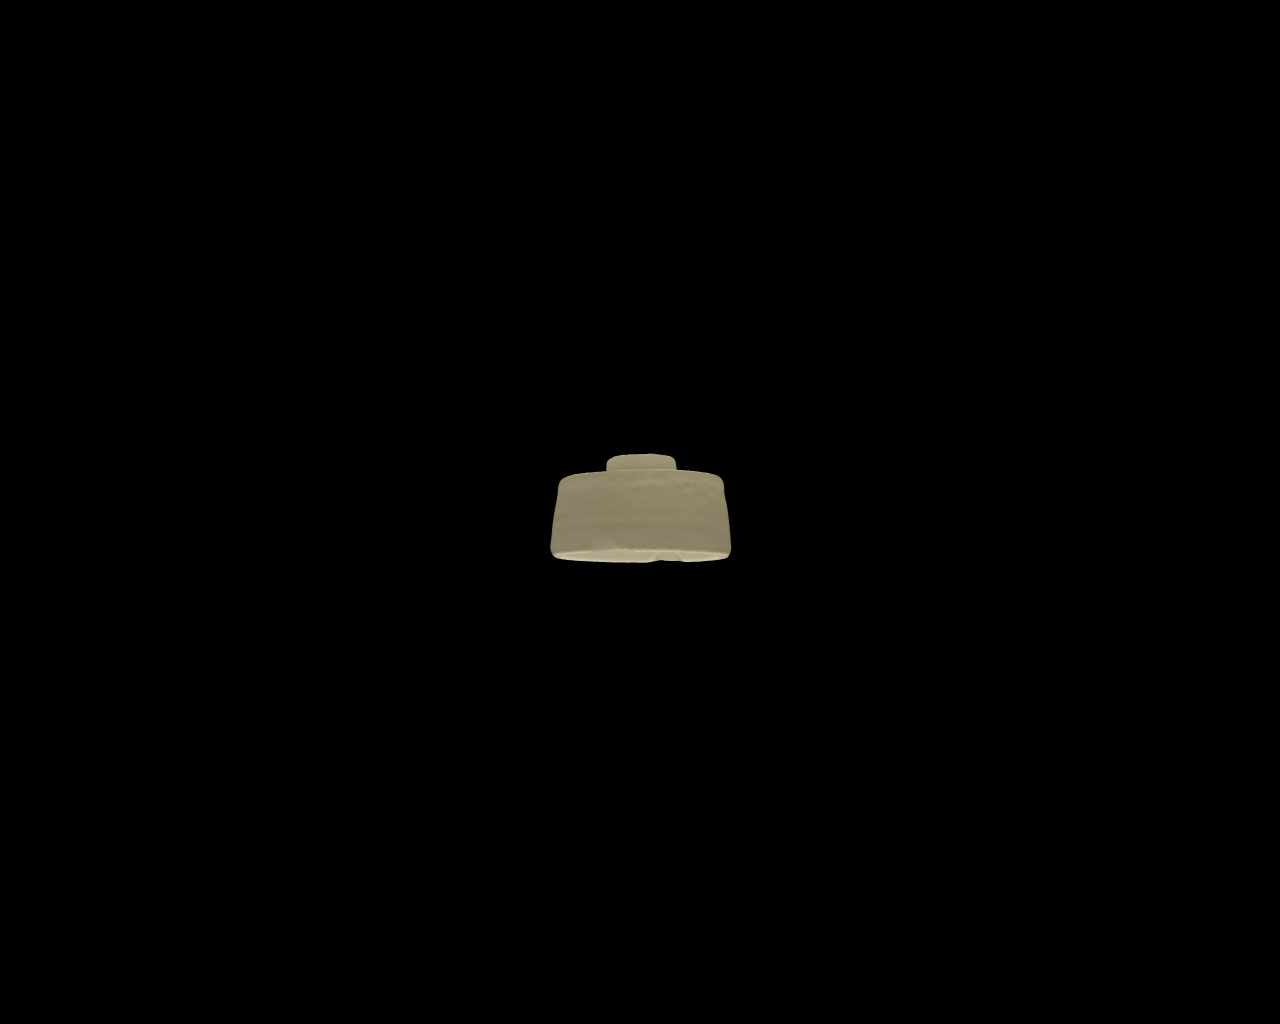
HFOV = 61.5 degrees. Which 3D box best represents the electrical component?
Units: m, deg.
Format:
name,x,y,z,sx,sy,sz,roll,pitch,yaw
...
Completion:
name,x,y,z,sx,sy,sz,roll,pitch,yaw
electrical component,0.001,-0.003,0.650,0.108,0.060,0.108,0,-6,0
